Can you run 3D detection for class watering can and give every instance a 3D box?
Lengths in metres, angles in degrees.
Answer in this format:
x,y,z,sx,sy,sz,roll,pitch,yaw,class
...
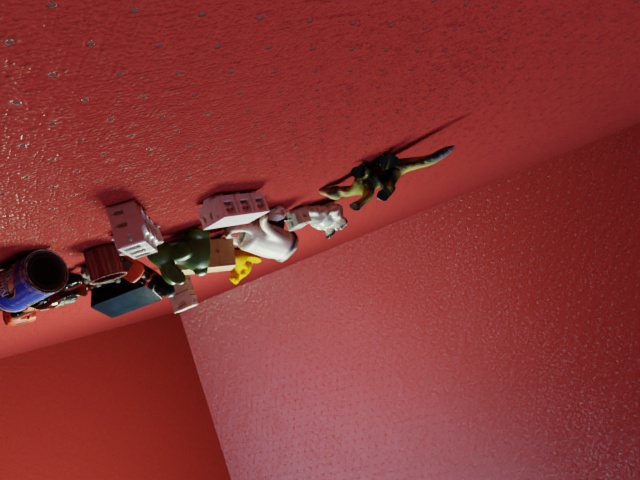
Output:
x,y,z,sx,sy,sz,roll,pitch,yaw,class
-0.165,-0.010,1.604,0.223,0.105,0.344,19,162,-26,watering can

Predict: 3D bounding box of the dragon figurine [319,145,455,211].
x,y,z,sx,sy,sz,roll,pitch,yaw,class
0.187,-0.195,1.502,0.409,0.121,0.245,-19,-169,11,dragon figurine

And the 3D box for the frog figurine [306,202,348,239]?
x,y,z,sx,sy,sz,roll,pitch,yaw,class
0.005,-0.091,1.808,0.158,0.125,0.136,31,150,-33,frog figurine
